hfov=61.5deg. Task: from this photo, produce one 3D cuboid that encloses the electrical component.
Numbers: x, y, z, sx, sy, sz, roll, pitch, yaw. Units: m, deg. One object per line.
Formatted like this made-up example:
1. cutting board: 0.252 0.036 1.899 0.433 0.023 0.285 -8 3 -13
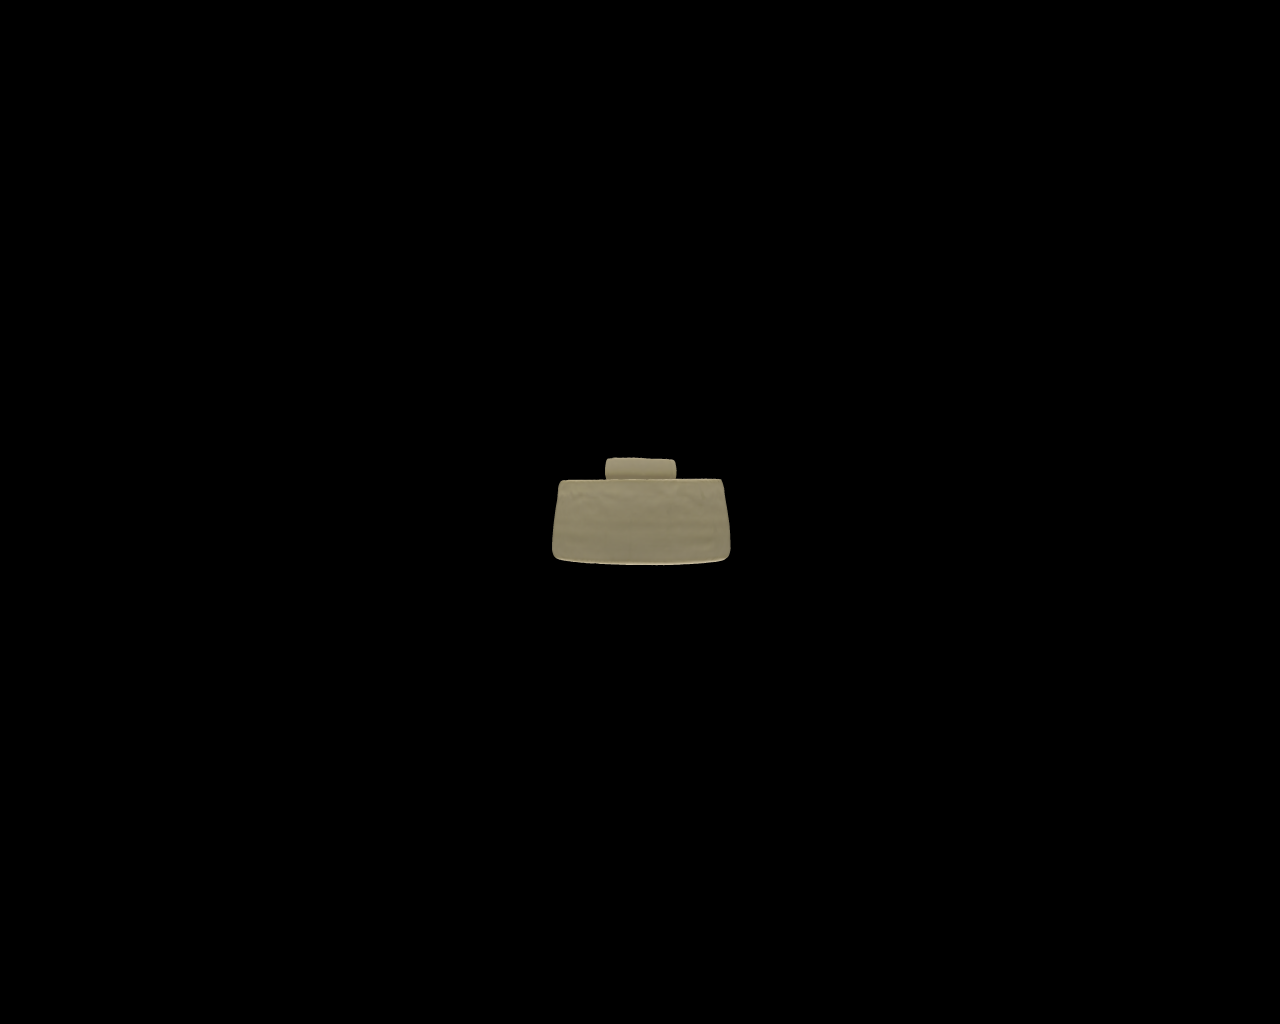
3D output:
1. electrical component: 0.001 -0.003 0.650 0.108 0.060 0.108 0 2 0
